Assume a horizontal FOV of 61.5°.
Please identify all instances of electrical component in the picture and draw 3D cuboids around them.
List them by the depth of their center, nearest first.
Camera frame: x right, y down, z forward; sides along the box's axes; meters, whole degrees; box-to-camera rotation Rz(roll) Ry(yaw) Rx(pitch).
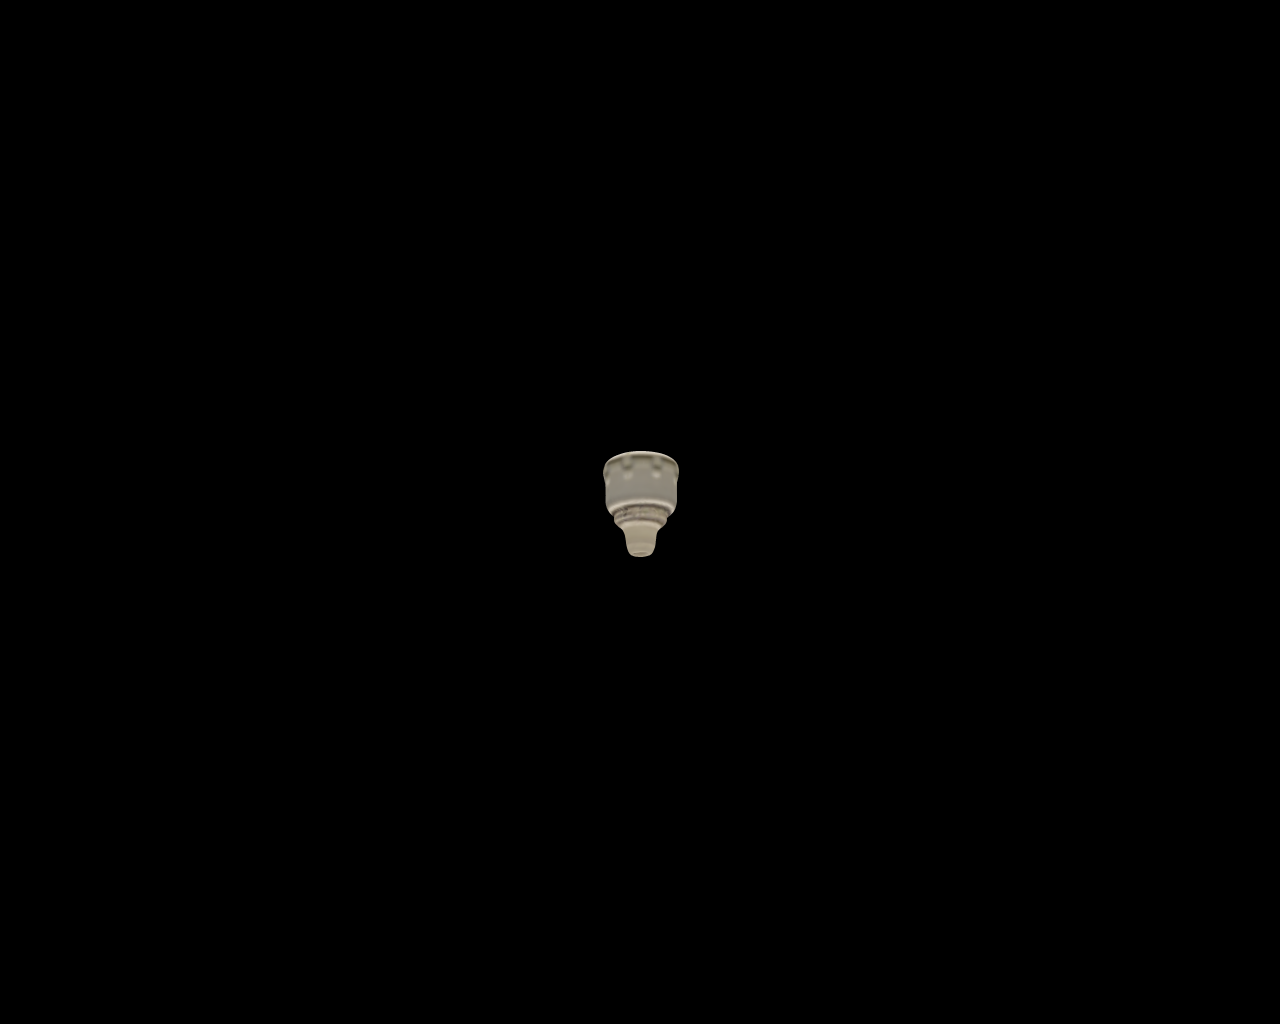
[{"bbox_3d":[0.001,-0.003,0.650,0.048,0.062,0.048,0,-19,0],"label":"electrical component"}]
